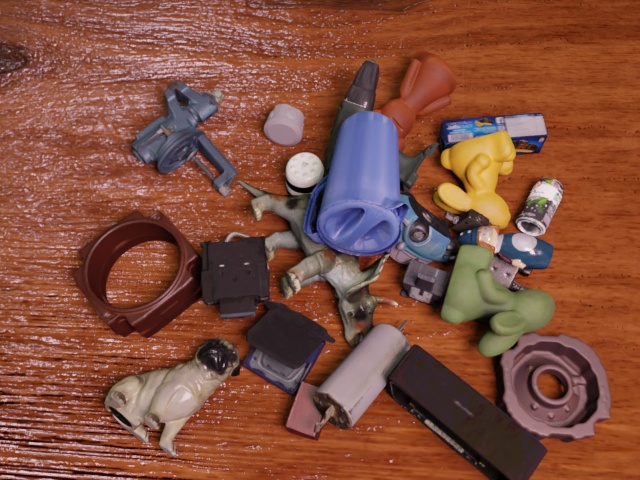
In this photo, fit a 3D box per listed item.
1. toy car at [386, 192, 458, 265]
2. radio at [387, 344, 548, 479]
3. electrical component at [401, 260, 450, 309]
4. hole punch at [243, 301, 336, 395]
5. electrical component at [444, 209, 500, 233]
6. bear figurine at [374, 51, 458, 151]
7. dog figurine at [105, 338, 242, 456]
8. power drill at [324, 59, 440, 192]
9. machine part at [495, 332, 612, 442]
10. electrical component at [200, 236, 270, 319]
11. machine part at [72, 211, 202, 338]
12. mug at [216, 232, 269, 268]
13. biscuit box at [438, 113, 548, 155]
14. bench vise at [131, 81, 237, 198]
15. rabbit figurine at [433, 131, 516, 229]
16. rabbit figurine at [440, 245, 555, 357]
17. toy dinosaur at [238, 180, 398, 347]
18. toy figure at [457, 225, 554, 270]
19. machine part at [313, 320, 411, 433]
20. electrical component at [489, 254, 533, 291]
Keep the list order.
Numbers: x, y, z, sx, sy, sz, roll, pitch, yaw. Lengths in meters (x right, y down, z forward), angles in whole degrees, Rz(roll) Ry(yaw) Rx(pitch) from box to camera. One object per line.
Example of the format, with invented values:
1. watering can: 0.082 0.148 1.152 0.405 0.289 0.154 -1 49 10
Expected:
1. toy car: 0.166 -0.006 0.963 0.103 0.161 0.109 -42 36 25
2. radio: 0.209 0.267 0.808 0.230 0.131 0.073 39 73 21
3. electrical component: 0.179 0.069 0.918 0.075 0.119 0.048 18 66 16
4. hole punch: -0.059 0.183 0.910 0.142 0.092 0.116 25 38 19
5. electrical component: 0.273 -0.030 0.971 0.094 0.063 0.021 30 64 -6
6. bear figurine: 0.190 -0.286 1.118 0.120 0.132 0.196 40 104 -13
7. dog figurine: -0.244 0.232 0.897 0.173 0.121 0.190 20 47 21
8. power drill: 0.123 -0.202 1.037 0.207 0.086 0.232 29 105 2
9. machine part: 0.366 0.233 0.855 0.179 0.056 0.179 -2 62 3
10. electrical component: -0.142 0.065 0.908 0.115 0.058 0.134 -7 76 -4
11. machine part: -0.327 0.059 0.985 0.201 0.087 0.202 -39 65 -14
12. mug: -0.146 0.045 0.984 0.107 0.080 0.109 18 66 4
13. biscuit box: 0.342 -0.205 1.076 0.203 0.062 0.059 -4 64 3
14. bench vise: -0.249 -0.195 1.096 0.223 0.129 0.240 -41 87 -25
15. rabbit figurine: 0.296 -0.099 1.002 0.162 0.122 0.173 -12 82 2
16. rabbit figurine: 0.290 0.100 0.865 0.170 0.121 0.159 15 45 15
17. toy dinosaur: -0.005 -0.004 0.979 0.192 0.131 0.405 -16 58 -17
18. toy figure: 0.314 0.008 0.919 0.155 0.057 0.064 16 29 14
19. machine part: 0.069 0.211 0.849 0.079 0.079 0.243 34 53 20
20. electrical component: 0.333 0.045 0.962 0.102 0.045 0.078 20 94 17
